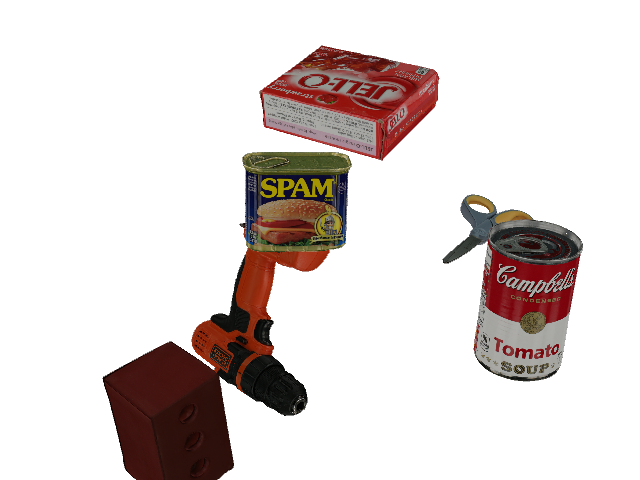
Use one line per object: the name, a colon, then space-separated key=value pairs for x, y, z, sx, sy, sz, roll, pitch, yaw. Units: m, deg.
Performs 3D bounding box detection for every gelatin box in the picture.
gelatin box: x=0.019 y=-0.089 z=0.670 sx=0.089 sy=0.030 sz=0.073 roll=18 pitch=41 yaw=28

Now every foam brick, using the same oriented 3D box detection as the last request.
foam brick: x=-0.092 y=0.112 z=0.656 sx=0.052 sy=0.078 sz=0.051 roll=-30 pitch=39 yaw=-32

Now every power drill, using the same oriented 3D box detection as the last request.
power drill: x=-0.058 y=0.081 z=1.186 sx=0.185 sy=0.188 sz=0.057 roll=29 pitch=11 yaw=41

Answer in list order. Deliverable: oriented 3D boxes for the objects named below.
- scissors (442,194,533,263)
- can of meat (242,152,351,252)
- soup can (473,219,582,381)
scissors: x=0.167 y=-0.016 z=1.200 sx=0.201 sy=0.016 sz=0.096 roll=-13 pitch=39 yaw=-45
can of meat: x=-0.023 y=-0.037 z=1.016 sx=0.102 sy=0.084 sz=0.057 roll=0 pitch=21 yaw=-5
soup can: x=0.152 y=0.044 z=0.792 sx=0.068 sy=0.102 sz=0.068 roll=2 pitch=26 yaw=-1
